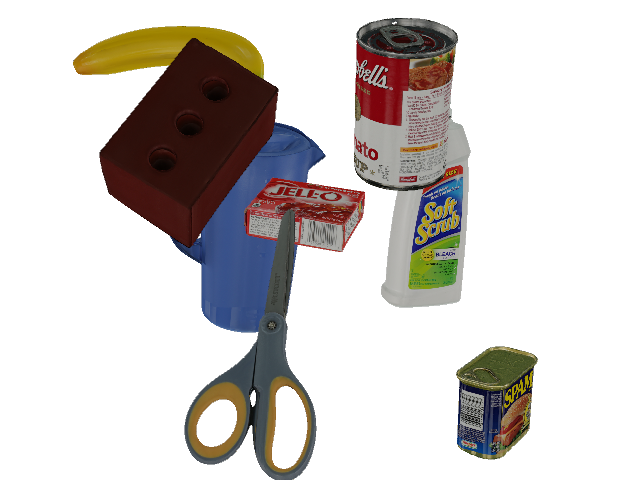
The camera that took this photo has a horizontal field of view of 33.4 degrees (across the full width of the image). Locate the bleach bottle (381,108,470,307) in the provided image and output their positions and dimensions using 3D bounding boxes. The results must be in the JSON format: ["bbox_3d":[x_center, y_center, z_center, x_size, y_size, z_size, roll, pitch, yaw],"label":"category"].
[{"bbox_3d":[0.132,-0.046,1.320,0.102,0.251,0.068,-4,17,-17],"label":"bleach bottle"}]

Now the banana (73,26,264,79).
[{"bbox_3d":[-0.132,-0.172,0.992,0.198,0.037,0.069,9,46,18],"label":"banana"}]

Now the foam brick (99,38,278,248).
[{"bbox_3d":[-0.064,-0.047,0.523,0.053,0.078,0.051,32,-19,6],"label":"foam brick"}]

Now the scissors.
[{"bbox_3d":[-0.051,0.071,0.732,0.096,0.202,0.016,-11,-32,1],"label":"scissors"}]

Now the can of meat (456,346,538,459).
[{"bbox_3d":[0.182,0.168,1.108,0.058,0.084,0.101,12,20,32],"label":"can of meat"}]

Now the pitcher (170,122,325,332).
[{"bbox_3d":[-0.095,-0.016,1.284,0.149,0.243,0.144,19,26,28],"label":"pitcher"}]

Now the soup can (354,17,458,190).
[{"bbox_3d":[0.057,-0.094,0.738,0.068,0.102,0.068,0,32,0],"label":"soup can"}]

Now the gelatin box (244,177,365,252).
[{"bbox_3d":[-0.013,-0.024,0.925,0.089,0.030,0.073,10,27,13],"label":"gelatin box"}]
